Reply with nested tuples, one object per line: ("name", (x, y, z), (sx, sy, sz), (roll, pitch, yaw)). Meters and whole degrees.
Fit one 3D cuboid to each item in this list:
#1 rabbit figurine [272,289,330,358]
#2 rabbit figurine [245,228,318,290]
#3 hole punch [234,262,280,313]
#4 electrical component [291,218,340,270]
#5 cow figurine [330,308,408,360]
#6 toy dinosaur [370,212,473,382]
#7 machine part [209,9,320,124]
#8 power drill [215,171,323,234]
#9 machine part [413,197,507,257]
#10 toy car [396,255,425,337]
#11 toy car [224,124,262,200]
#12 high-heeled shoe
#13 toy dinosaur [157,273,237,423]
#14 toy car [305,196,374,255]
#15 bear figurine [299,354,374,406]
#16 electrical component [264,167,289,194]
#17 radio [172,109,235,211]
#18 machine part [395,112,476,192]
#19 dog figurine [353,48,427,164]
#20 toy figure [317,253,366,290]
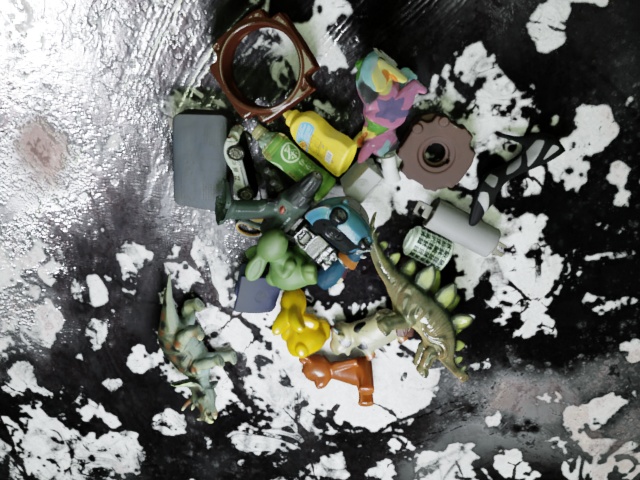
("rabbit figurine", (-0.064, 0.206, 1.370), (0.122, 0.162, 0.173), (-11, 93, 22))
("rabbit figurine", (-0.102, 0.034, 1.270), (0.159, 0.121, 0.170), (-16, 138, 12))
("hole punch", (-0.160, 0.128, 1.369), (0.116, 0.092, 0.142), (12, 108, -4))
("electrical component", (-0.003, -0.004, 1.275), (0.115, 0.134, 0.058), (44, 109, -10))
("cow figurine", (0.112, 0.240, 1.389), (0.195, 0.085, 0.127), (-29, 104, 11))
("toy dinosaur", (0.224, 0.154, 1.249), (0.198, 0.105, 0.471), (-40, 103, 1))
("machine part", (-0.119, -0.370, 1.156), (0.201, 0.087, 0.201), (-31, 99, 17))
("power drill", (-0.124, -0.088, 1.208), (0.207, 0.086, 0.232), (-1, 147, -29))
("machine part", (0.334, -0.030, 1.267), (0.243, 0.079, 0.079), (27, 111, -5))
("toy car", (0.217, 0.139, 1.324), (0.089, 0.053, 0.202), (5, 87, -8))
("toy car", (-0.179, -0.168, 1.236), (0.056, 0.073, 0.201), (3, 132, 13))
("high-heeled shoe", (0.438, -0.128, 1.205), (0.145, 0.086, 0.248), (22, 98, 9))
("toy dinosaur", (-0.362, 0.286, 1.438), (0.192, 0.131, 0.404), (-24, 101, 13))
("toy car", (0.057, -0.043, 1.188), (0.161, 0.103, 0.109), (38, 152, -18))
("bear figurine", (0.043, 0.363, 1.422), (0.196, 0.132, 0.120), (-2, 139, -1))
("electrical component", (-0.097, -0.138, 1.269), (0.021, 0.094, 0.063), (-33, 68, 18))
("radio", (-0.273, -0.188, 1.262), (0.131, 0.073, 0.229), (6, 110, 4))
("machine part", (0.262, -0.197, 1.219), (0.179, 0.056, 0.179), (2, 113, 4))
("dog figurine", (0.118, -0.278, 1.164), (0.191, 0.109, 0.219), (20, 119, -31))
("toy figure", (0.053, 0.059, 1.338), (0.154, 0.058, 0.064), (-42, 108, 13))
